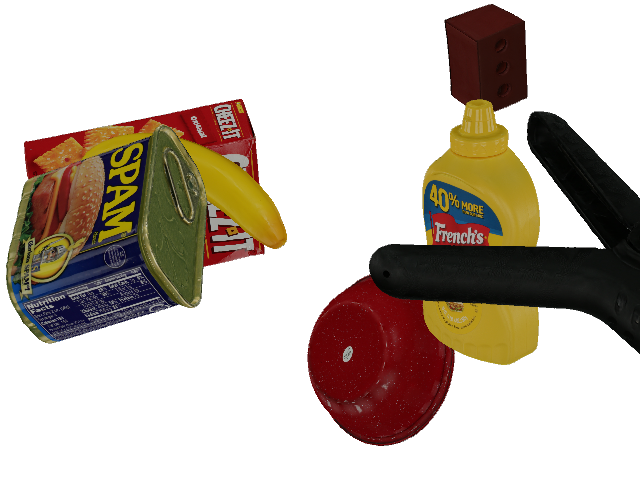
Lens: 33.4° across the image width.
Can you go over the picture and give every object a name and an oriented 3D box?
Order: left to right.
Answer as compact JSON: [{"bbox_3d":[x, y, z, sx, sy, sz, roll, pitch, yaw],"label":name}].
[{"bbox_3d":[-0.110,-0.002,0.553,0.084,0.102,0.057,-17,-47,15],"label":"can of meat"},{"bbox_3d":[-0.168,-0.038,1.055,0.213,0.072,0.164,-12,-43,-9],"label":"cracker box"},{"bbox_3d":[-0.112,-0.048,0.864,0.198,0.069,0.037,14,-8,14],"label":"banana"},{"bbox_3d":[0.040,0.104,0.967,0.162,0.162,0.055,0,-10,43],"label":"bowl"},{"bbox_3d":[0.116,-0.009,0.782,0.058,0.192,0.096,-21,30,-31],"label":"mustard bottle"},{"bbox_3d":[0.148,-0.162,0.951,0.053,0.078,0.051,-24,38,-16],"label":"foam brick"},{"bbox_3d":[0.138,0.016,0.489,0.210,0.036,0.164,32,49,32],"label":"clamp"}]
